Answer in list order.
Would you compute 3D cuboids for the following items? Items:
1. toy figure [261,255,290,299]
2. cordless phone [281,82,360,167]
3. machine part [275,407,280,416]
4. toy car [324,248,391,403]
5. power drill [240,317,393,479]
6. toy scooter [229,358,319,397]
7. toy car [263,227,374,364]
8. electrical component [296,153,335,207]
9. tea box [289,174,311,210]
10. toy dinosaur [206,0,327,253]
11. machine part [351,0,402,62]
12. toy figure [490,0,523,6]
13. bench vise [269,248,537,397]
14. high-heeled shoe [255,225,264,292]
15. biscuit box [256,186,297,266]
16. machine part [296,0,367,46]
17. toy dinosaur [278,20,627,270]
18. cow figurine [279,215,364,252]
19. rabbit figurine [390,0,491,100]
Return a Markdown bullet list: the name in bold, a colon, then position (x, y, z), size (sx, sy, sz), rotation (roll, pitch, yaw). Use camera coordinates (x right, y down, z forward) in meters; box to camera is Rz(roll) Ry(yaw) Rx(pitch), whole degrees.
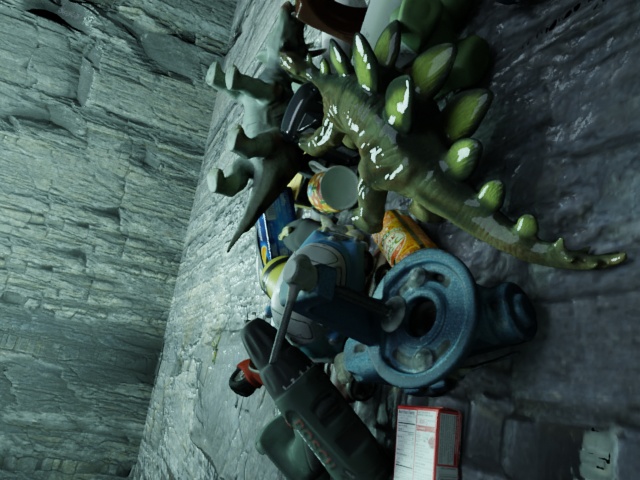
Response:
- **toy figure**: position (-0.035, 0.074, 0.779), size (0.180, 0.089, 0.082), rotation (-119, 35, -65)
- **cordless phone**: position (0.021, -0.221, 0.850), size (0.089, 0.146, 0.184), rotation (-27, 51, 52)
- **machine part**: position (-0.060, 0.271, 0.886), size (0.139, 0.039, 0.084), rotation (-104, 29, -49)
- **toy car**: position (0.051, 0.108, 0.692), size (0.089, 0.053, 0.202), rotation (-164, 87, -72)
- **power drill**: position (-0.023, 0.216, 0.651), size (0.232, 0.086, 0.207), rotation (44, 140, 17)
- **toy scooter**: position (-0.058, 0.192, 0.857), size (0.184, 0.075, 0.135), rotation (-4, 44, 44)
- **toy car**: position (-0.005, 0.063, 0.632), size (0.109, 0.103, 0.161), rotation (19, 91, 25)
- **electrical component**: position (-0.002, -0.116, 0.917), size (0.119, 0.075, 0.048), rotation (-64, 20, -6)
- **tea box**: position (-0.011, -0.144, 0.992), size (0.098, 0.068, 0.169), rotation (-179, 101, -68)
- **toy dinosaur**: position (-0.080, -0.175, 0.876), size (0.131, 0.192, 0.404), rotation (-7, 80, 56)
- **machine part**: position (0.100, -0.304, 0.755), size (0.243, 0.079, 0.079), rotation (113, 160, -51)
- **toy figure**: position (0.194, -0.291, 0.575), size (0.064, 0.057, 0.154), rotation (-36, 36, 28)
- **bench vise**: position (0.053, 0.072, 0.475), size (0.224, 0.240, 0.129), rotation (-16, 56, 48)
- **high-heeled shoe**: position (-0.093, -0.014, 1.059), size (0.145, 0.086, 0.248), rotation (-47, -47, -88)
- **biscuit box**: position (-0.072, 0.005, 0.961), size (0.063, 0.059, 0.202), rotation (179, 82, -69)
- **machine part**: position (0.064, -0.394, 0.774), size (0.201, 0.201, 0.087), rotation (127, 152, -47)
- **toy dinosaur**: position (0.086, -0.099, 0.552), size (0.472, 0.105, 0.198), rotation (48, 152, 31)
- **cow figurine**: position (-0.001, -0.004, 0.833), size (0.167, 0.098, 0.068), rotation (-7, 63, 68)
- **rabbit figurine**: position (0.141, -0.251, 0.657), size (0.170, 0.121, 0.159), rotation (-63, 10, -22)
